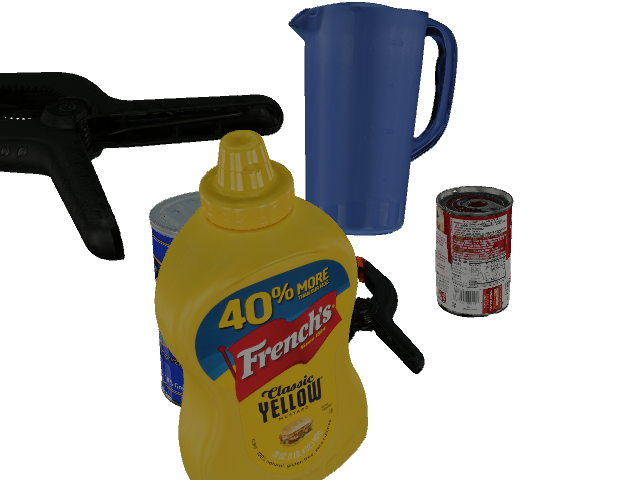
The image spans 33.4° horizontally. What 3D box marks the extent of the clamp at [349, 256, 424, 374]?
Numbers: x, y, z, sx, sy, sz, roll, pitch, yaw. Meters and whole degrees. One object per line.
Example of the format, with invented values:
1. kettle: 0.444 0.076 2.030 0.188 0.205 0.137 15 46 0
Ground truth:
1. clamp: 0.058 0.088 1.189 0.120 0.171 0.039 7 -43 3

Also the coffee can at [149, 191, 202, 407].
1. coffee can: -0.072 0.043 0.796 0.103 0.140 0.103 -1 20 0

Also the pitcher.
1. pitcher: 0.053 -0.132 1.151 0.149 0.243 0.144 7 11 26

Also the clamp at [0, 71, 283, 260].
1. clamp: -0.138 -0.068 0.642 0.210 0.036 0.164 24 42 31

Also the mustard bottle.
1. mustard bottle: -0.027 0.036 0.500 0.096 0.192 0.058 -19 37 -21

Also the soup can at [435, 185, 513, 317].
1. soup can: 0.138 0.010 0.960 0.068 0.102 0.068 -2 23 1
